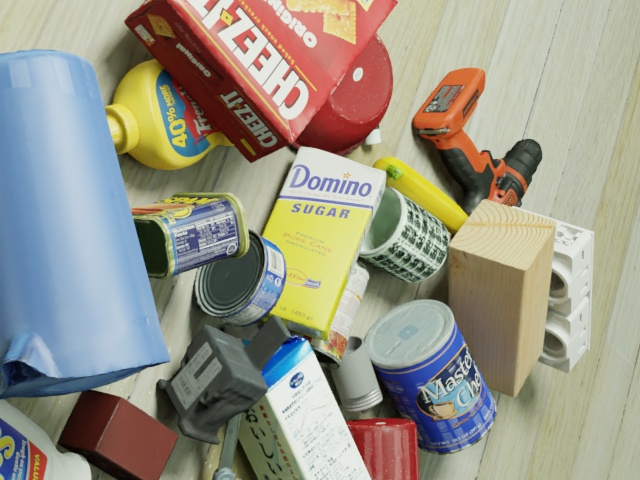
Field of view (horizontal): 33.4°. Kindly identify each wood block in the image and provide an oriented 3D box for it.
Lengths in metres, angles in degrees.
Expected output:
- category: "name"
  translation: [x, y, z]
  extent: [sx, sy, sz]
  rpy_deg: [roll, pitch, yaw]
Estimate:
- category: "wood block"
  translation: [0.203, 0.069, 1.209]
  extent: [0.090, 0.091, 0.206]
  rpy_deg: [-49, 147, -38]

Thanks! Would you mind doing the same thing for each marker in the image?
- category: "marker"
  translation: [0.049, -0.163, 1.143]
  extent: [0.020, 0.020, 0.121]
  rpy_deg: [-18, 104, -45]

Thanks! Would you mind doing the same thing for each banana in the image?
- category: "banana"
  translation: [0.107, -0.049, 1.179]
  extent: [0.037, 0.070, 0.197]
  rpy_deg: [-47, 143, 12]

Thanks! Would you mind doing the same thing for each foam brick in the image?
- category: "foam brick"
  translation: [-0.168, 0.167, 0.896]
  extent: [0.078, 0.053, 0.051]
  rpy_deg: [44, 61, -38]

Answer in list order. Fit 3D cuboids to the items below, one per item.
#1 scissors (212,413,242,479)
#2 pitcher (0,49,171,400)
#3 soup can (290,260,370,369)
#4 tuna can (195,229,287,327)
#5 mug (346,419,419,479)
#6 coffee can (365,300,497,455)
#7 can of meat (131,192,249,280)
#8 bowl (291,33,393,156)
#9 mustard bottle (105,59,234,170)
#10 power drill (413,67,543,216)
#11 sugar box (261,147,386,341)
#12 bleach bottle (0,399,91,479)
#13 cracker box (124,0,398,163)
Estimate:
- category: "scissors"
  translation: [-0.076, 0.231, 0.981]
  extent: [0.096, 0.016, 0.202]
  rpy_deg: [25, 89, -32]
- category: "pitcher"
  translation: [-0.194, -0.008, 0.790]
  extent: [0.144, 0.149, 0.243]
  rpy_deg: [-9, 83, -27]
- category: "soup can"
  translation: [0.004, 0.069, 1.066]
  extent: [0.068, 0.069, 0.102]
  rpy_deg: [38, 64, -41]
- category: "tuna can"
  translation: [-0.072, 0.035, 0.971]
  extent: [0.033, 0.086, 0.086]
  rpy_deg: [31, 69, -44]
- category: "mug"
  translation: [0.051, 0.232, 1.118]
  extent: [0.117, 0.093, 0.081]
  rpy_deg: [-1, 86, -12]
- category: "coffee can"
  translation: [0.122, 0.150, 1.171]
  extent: [0.102, 0.103, 0.140]
  rpy_deg: [-50, 125, -34]
- category: "can of meat"
  translation: [-0.125, -0.004, 0.902]
  extent: [0.083, 0.102, 0.057]
  rpy_deg: [-19, 106, -43]
- category: "bowl"
  translation: [0.022, -0.162, 1.072]
  extent: [0.161, 0.055, 0.162]
  rpy_deg: [-2, 94, -39]
- category: "mustard bottle"
  translation: [-0.123, -0.113, 0.931]
  extent: [0.191, 0.058, 0.096]
  rpy_deg: [-25, 108, -43]
- category: "power drill"
  translation: [0.194, -0.109, 1.272]
  extent: [0.184, 0.057, 0.187]
  rpy_deg: [-53, 127, -32]
- category: "sugar box"
  translation: [-0.007, 0.001, 1.032]
  extent: [0.048, 0.093, 0.176]
  rpy_deg: [84, 25, -70]
- category: "bleach bottle"
  translation: [-0.253, 0.157, 0.799]
  extent: [0.250, 0.068, 0.102]
  rpy_deg: [39, 64, -43]
- category: "cracker box"
  translation: [-0.042, -0.201, 0.936]
  extent: [0.164, 0.072, 0.213]
  rpy_deg: [48, 53, -19]
